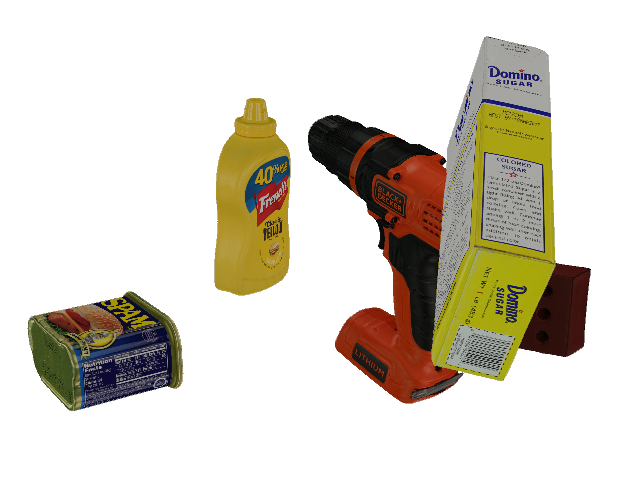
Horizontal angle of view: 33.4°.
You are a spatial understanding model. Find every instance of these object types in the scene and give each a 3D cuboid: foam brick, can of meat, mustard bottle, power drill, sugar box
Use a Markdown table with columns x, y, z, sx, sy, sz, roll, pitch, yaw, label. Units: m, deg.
| x | y | z | sx | sy | sz | roll | pitch | yaw | label |
| --- | --- | --- | --- | --- | --- | --- | --- | --- | --- |
| 0.216 | 0.063 | 0.994 | 0.053 | 0.078 | 0.051 | 9 | 14 | 31 | foam brick |
| -0.164 | 0.082 | 0.804 | 0.083 | 0.057 | 0.102 | -12 | 21 | -31 | can of meat |
| -0.067 | -0.048 | 1.071 | 0.058 | 0.192 | 0.096 | 15 | 24 | 31 | mustard bottle |
| 0.050 | 0.012 | 0.795 | 0.057 | 0.188 | 0.185 | -19 | 35 | -29 | power drill |
| 0.094 | -0.022 | 0.579 | 0.048 | 0.176 | 0.093 | 14 | -44 | 1 | sugar box |
